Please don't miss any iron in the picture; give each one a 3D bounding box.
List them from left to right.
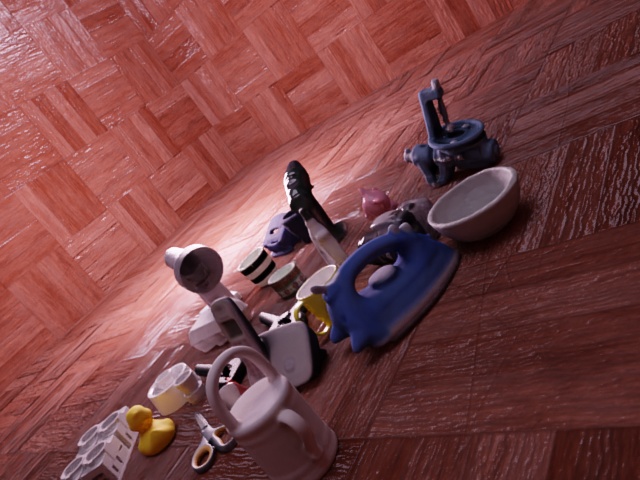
[{"bbox_3d":[0.106,0.054,0.911,0.259,0.142,0.118,-42,18,-18],"label":"iron"}]

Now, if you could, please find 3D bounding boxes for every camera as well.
[{"bbox_3d":[0.141,-0.011,1.089,0.136,0.101,0.143,-18,25,46],"label":"camera"}]

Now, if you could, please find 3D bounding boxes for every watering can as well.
[{"bbox_3d":[-0.076,0.222,0.734,0.172,0.194,0.101,-25,21,35],"label":"watering can"}]

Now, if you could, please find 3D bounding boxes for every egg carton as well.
[{"bbox_3d":[-0.233,0.197,1.331,0.150,0.069,0.107,-28,19,28],"label":"egg carton"}]

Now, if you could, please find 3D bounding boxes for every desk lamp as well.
[{"bbox_3d":[-0.306,0.105,1.473,0.118,0.214,0.202,-45,19,-24],"label":"desk lamp"}]

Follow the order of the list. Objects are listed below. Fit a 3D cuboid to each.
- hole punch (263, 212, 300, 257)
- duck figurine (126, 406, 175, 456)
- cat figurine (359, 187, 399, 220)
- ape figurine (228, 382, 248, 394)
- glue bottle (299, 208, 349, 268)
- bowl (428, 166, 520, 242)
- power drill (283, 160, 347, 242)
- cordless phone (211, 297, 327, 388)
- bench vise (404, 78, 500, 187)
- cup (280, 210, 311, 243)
[{"bbox_3d":[-0.111,-0.015,1.620,0.108,0.091,0.101,-15,27,50],"label":"hole punch"},{"bbox_3d":[-0.327,0.351,1.078,0.078,0.086,0.104,-44,18,-24],"label":"duck figurine"},{"bbox_3d":[0.130,-0.076,1.255,0.067,0.118,0.128,-30,18,20],"label":"cat figurine"},{"bbox_3d":[-0.119,0.259,0.897,0.076,0.092,0.078,-32,17,15],"label":"ape figurine"},{"bbox_3d":[0.011,0.004,1.179,0.037,0.173,0.078,-41,17,-14],"label":"glue bottle"},{"bbox_3d":[0.272,-0.048,0.970,0.167,0.075,0.167,-33,17,12],"label":"bowl"},{"bbox_3d":[-0.020,-0.090,1.431,0.075,0.209,0.229,-33,17,11],"label":"power drill"},{"bbox_3d":[-0.090,0.161,0.940,0.147,0.185,0.094,-26,20,31],"label":"cordless phone"},{"bbox_3d":[0.251,-0.225,1.233,0.207,0.220,0.121,-27,20,30],"label":"bench vise"},{"bbox_3d":[-0.036,-0.046,1.544,0.117,0.095,0.092,-23,22,38],"label":"cup"}]
